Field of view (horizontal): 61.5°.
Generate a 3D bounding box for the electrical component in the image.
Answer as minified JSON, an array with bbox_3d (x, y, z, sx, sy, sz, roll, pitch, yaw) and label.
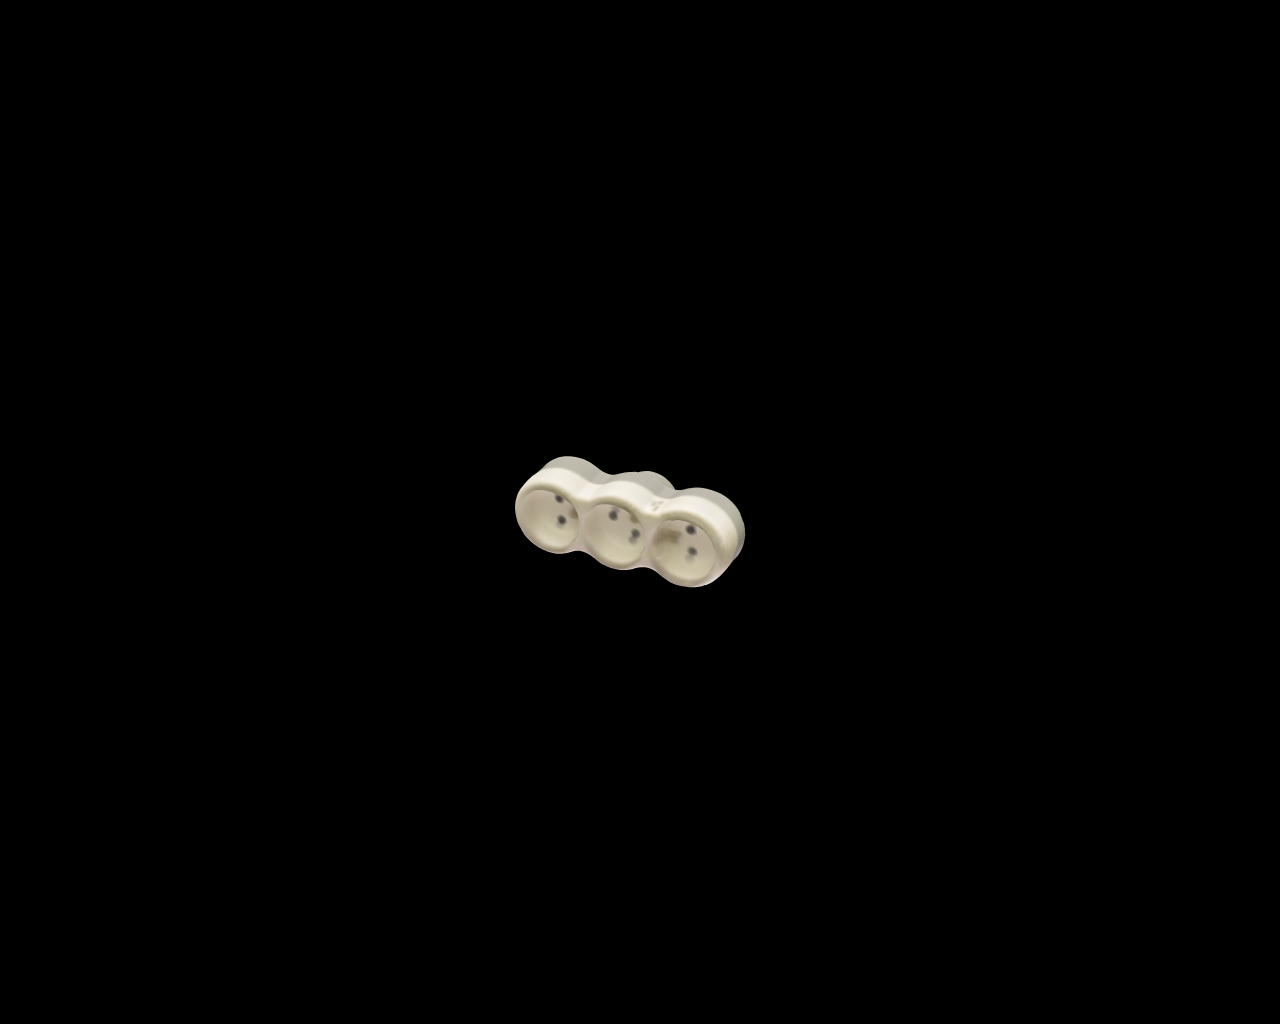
[{"bbox_3d":[0.001,-0.003,0.650,0.138,0.052,0.074,13,32,22],"label":"electrical component"}]
